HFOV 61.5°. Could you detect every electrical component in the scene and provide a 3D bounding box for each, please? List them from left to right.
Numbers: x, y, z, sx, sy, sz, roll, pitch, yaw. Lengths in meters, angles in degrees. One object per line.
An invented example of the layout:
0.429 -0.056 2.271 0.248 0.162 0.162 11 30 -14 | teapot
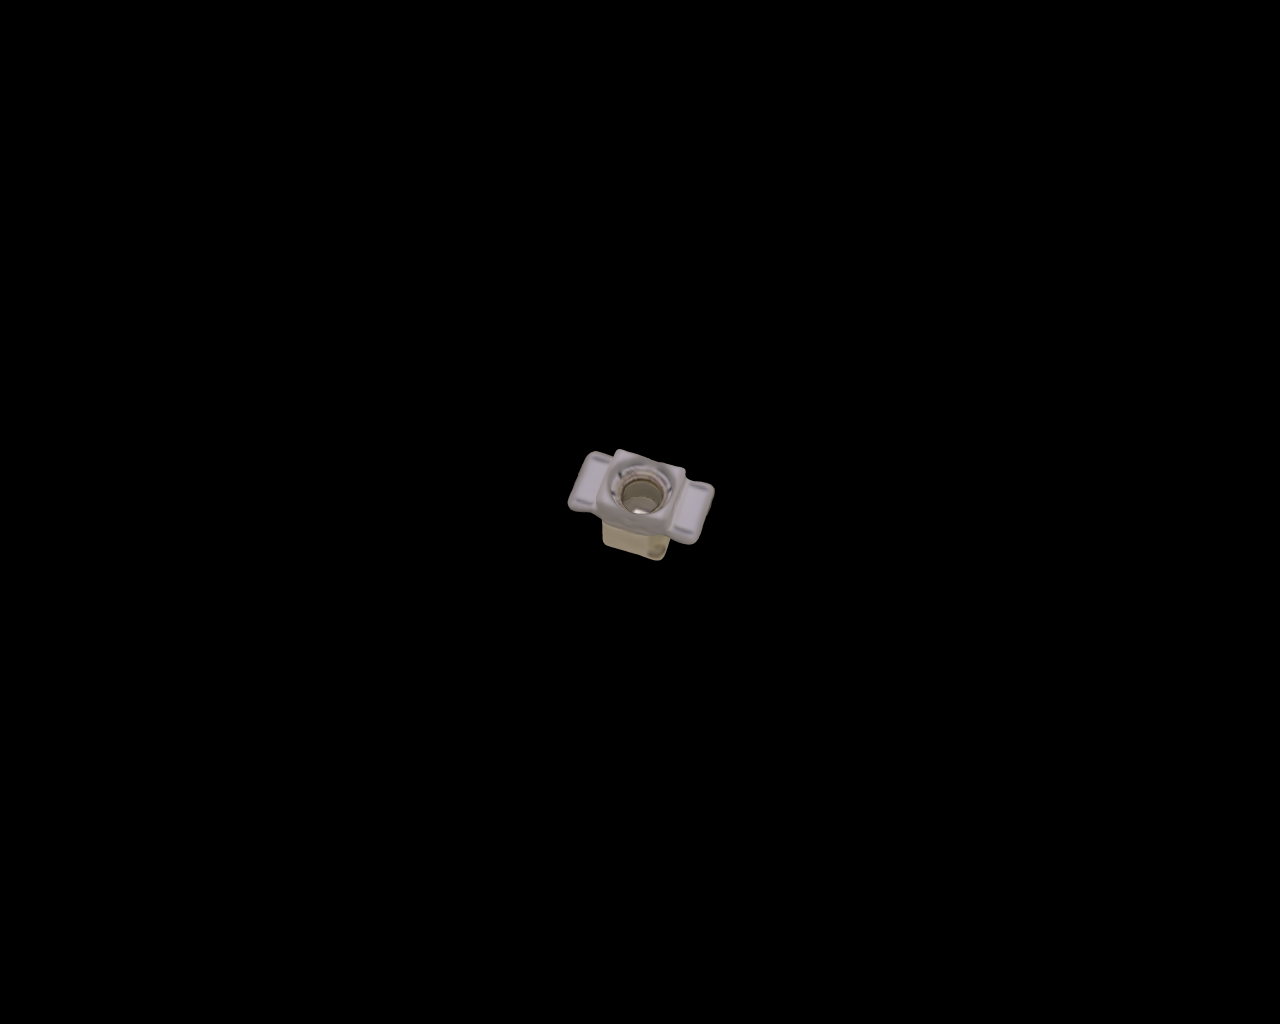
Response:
0.001 -0.003 0.650 0.081 0.042 0.063 18 -28 10 | electrical component
